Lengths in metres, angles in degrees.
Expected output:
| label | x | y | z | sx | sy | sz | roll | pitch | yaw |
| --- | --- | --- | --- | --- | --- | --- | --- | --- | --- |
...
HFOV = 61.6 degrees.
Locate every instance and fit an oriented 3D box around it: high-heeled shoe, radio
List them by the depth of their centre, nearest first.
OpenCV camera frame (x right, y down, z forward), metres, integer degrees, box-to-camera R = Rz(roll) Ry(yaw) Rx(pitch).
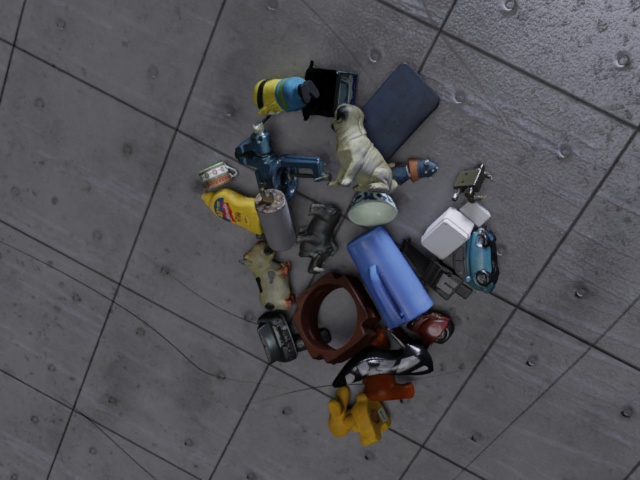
| label | x | y | z | sx | sy | sz | roll | pitch | yaw |
| --- | --- | --- | --- | --- | --- | --- | --- | --- | --- |
| radio | 0.168 | -0.292 | 1.277 | 0.131 | 0.073 | 0.229 | 41 | 111 | -3 |
| high-heeled shoe | 0.160 | 0.334 | 1.355 | 0.249 | 0.086 | 0.145 | -42 | 94 | 19 |

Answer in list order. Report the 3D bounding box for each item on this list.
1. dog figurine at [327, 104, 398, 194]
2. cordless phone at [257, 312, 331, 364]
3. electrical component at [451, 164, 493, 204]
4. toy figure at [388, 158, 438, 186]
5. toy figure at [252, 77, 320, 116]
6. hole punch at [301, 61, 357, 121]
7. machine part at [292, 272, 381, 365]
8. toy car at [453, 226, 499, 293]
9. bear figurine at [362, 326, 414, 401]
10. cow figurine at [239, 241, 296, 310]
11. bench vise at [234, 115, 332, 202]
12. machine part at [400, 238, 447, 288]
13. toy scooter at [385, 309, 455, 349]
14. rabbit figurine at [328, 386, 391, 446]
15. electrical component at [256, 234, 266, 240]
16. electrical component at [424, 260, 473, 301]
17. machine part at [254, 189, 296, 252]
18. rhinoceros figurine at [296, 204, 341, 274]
| label | x | y | z | sx | sy | sz | roll | pitch | yaw |
| --- | --- | --- | --- | --- | --- | --- | --- | --- | --- |
| dog figurine | 0.106 | -0.207 | 1.234 | 0.172 | 0.121 | 0.190 | 8 | 92 | -27 |
| cordless phone | -0.071 | 0.256 | 1.488 | 0.184 | 0.089 | 0.146 | -17 | 101 | 4 |
| electrical component | 0.364 | -0.132 | 1.278 | 0.078 | 0.102 | 0.045 | -8 | 139 | 47 |
| toy figure | 0.208 | -0.167 | 1.312 | 0.155 | 0.064 | 0.058 | -12 | 66 | 10 |
| toy figure | -0.085 | -0.347 | 1.281 | 0.180 | 0.082 | 0.089 | 0 | 95 | 46 |
| hole punch | 0.023 | -0.352 | 1.290 | 0.116 | 0.092 | 0.142 | 21 | 115 | 38 |
| machine part | 0.042 | 0.202 | 1.391 | 0.201 | 0.087 | 0.201 | -42 | 60 | 21 |
| toy car | 0.379 | 0.050 | 1.320 | 0.103 | 0.109 | 0.161 | -4 | 97 | 30 |
| bear figurine | 0.167 | 0.329 | 1.448 | 0.120 | 0.132 | 0.196 | -19 | 70 | 48 |
| cow figurine | -0.142 | 0.095 | 1.445 | 0.127 | 0.085 | 0.194 | -7 | 105 | 7 |
| bench vise | -0.084 | -0.185 | 1.320 | 0.241 | 0.129 | 0.223 | 9 | 116 | 27 |
| machine part | 0.253 | 0.052 | 1.340 | 0.139 | 0.039 | 0.084 | 50 | 144 | 27 |
| toy scooter | 0.253 | 0.241 | 1.414 | 0.135 | 0.075 | 0.184 | 40 | 114 | 0 |
| rabbit figurine | 0.085 | 0.499 | 1.502 | 0.173 | 0.122 | 0.162 | -31 | 96 | 36 |
| electrical component | -0.128 | -0.028 | 1.436 | 0.094 | 0.021 | 0.063 | 0 | 106 | 10 |
| electrical component | 0.333 | 0.114 | 1.374 | 0.119 | 0.048 | 0.075 | 39 | 110 | 0 |
| machine part | -0.108 | -0.045 | 1.330 | 0.079 | 0.079 | 0.243 | 3 | 145 | 10 |
| rhinoceros figurine | -0.003 | -0.004 | 1.397 | 0.112 | 0.073 | 0.190 | 16 | 107 | -5 |
